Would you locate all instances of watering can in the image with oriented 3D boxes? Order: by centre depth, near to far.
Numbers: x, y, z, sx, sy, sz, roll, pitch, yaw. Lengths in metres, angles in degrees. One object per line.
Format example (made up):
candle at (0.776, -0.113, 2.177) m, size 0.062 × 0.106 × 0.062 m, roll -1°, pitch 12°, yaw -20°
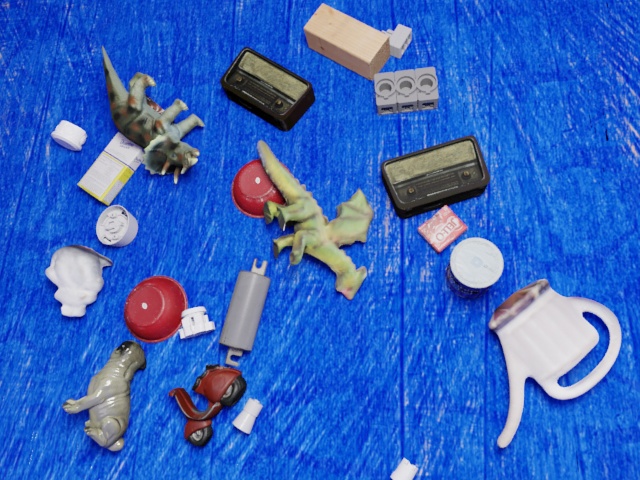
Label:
watering can at (0.430, 0.227, 1.032) m, size 0.349 × 0.102 × 0.227 m, roll -38°, pitch 70°, yaw -5°

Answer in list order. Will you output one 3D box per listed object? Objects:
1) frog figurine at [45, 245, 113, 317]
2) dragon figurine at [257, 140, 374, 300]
frog figurine at (-0.588, 0.097, 1.229) m, size 0.137 × 0.120 × 0.162 m, roll 19°, pitch 65°, yaw -6°
dragon figurine at (0.004, -0.060, 1.197) m, size 0.243 × 0.120 × 0.415 m, roll -8°, pitch 75°, yaw -20°
